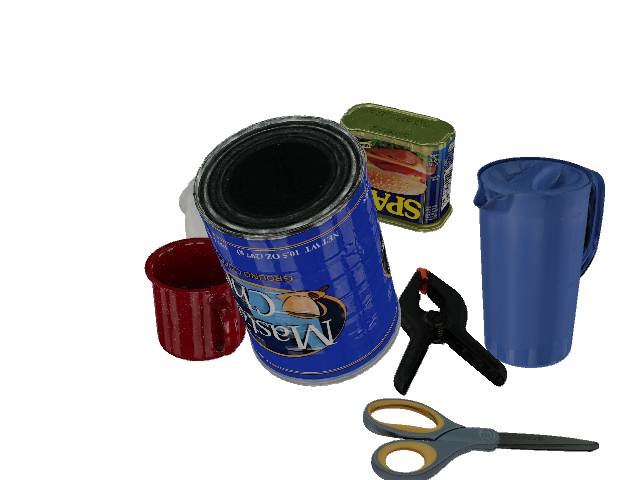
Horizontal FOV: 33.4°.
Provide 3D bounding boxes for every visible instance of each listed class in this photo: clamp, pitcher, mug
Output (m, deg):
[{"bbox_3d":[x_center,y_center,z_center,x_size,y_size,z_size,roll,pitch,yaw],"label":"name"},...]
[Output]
[{"bbox_3d":[0.138,0.100,1.170,0.120,0.171,0.039,6,-44,-5],"label":"clamp"},{"bbox_3d":[0.265,0.025,1.302,0.149,0.243,0.145,3,24,14],"label":"pitcher"},{"bbox_3d":[-0.103,0.060,0.959,0.093,0.081,0.117,-18,35,-27],"label":"mug"}]

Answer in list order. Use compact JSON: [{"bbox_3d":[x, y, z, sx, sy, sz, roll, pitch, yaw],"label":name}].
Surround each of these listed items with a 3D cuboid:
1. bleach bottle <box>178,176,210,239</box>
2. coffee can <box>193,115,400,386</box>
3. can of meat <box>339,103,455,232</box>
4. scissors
[{"bbox_3d":[-0.109,-0.007,1.175,0.102,0.068,0.251,-8,30,-19],"label":"bleach bottle"},{"bbox_3d":[-0.010,0.008,0.663,0.103,0.102,0.140,0,-43,16],"label":"coffee can"},{"bbox_3d":[0.064,-0.064,0.917,0.102,0.084,0.057,16,37,21],"label":"can of meat"},{"bbox_3d":[0.130,0.181,0.901,0.202,0.016,0.096,13,40,12],"label":"scissors"}]
